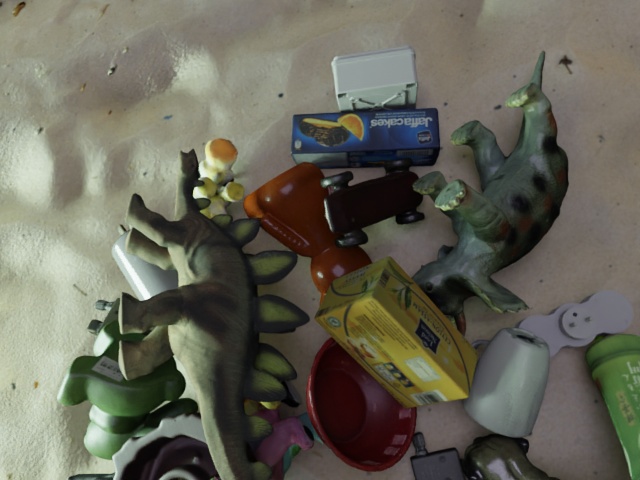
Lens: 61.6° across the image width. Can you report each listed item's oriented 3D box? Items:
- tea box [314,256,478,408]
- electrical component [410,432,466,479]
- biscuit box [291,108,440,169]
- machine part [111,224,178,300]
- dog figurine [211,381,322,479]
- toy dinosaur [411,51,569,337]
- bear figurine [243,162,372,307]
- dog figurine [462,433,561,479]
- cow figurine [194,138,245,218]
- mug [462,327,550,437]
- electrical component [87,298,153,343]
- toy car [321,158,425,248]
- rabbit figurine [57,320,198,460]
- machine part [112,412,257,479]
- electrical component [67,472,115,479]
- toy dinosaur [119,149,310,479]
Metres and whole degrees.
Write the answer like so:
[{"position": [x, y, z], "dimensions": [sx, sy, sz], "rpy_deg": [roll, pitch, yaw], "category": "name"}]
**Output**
[{"position": [0.088, 0.109, 0.611], "dimensions": [0.169, 0.098, 0.068], "rpy_deg": [48, 44, -17], "category": "tea box"}, {"position": [0.144, 0.276, 0.646], "dimensions": [0.063, 0.021, 0.094], "rpy_deg": [-16, 73, 4], "category": "electrical component"}, {"position": [0.063, -0.140, 0.747], "dimensions": [0.203, 0.059, 0.063], "rpy_deg": [-1, 75, 8], "category": "biscuit box"}, {"position": [-0.209, 0.063, 0.726], "dimensions": [0.079, 0.079, 0.243], "rpy_deg": [-37, 72, -2], "category": "machine part"}, {"position": [-0.110, 0.264, 0.646], "dimensions": [0.219, 0.108, 0.192], "rpy_deg": [-42, 74, -1], "category": "dog figurine"}, {"position": [0.237, -0.053, 0.670], "dimensions": [0.405, 0.131, 0.192], "rpy_deg": [-47, 111, -17], "category": "toy dinosaur"}, {"position": [-0.001, -0.002, 0.706], "dimensions": [0.120, 0.132, 0.195], "rpy_deg": [-34, 97, -13], "category": "bear figurine"}, {"position": [0.268, 0.279, 0.575], "dimensions": [0.172, 0.121, 0.190], "rpy_deg": [-28, 72, 1], "category": "dog figurine"}, {"position": [-0.156, -0.055, 0.752], "dimensions": [0.068, 0.098, 0.167], "rpy_deg": [17, 72, -29], "category": "cow figurine"}, {"position": [0.215, 0.152, 0.626], "dimensions": [0.081, 0.110, 0.107], "rpy_deg": [9, 107, -24], "category": "mug"}, {"position": [-0.270, 0.124, 0.740], "dimensions": [0.102, 0.045, 0.078], "rpy_deg": [3, 47, 7], "category": "electrical component"}, {"position": [0.066, -0.049, 0.670], "dimensions": [0.053, 0.202, 0.089], "rpy_deg": [-5, 101, 42], "category": "toy car"}, {"position": [-0.235, 0.208, 0.678], "dimensions": [0.159, 0.121, 0.170], "rpy_deg": [19, 118, -7], "category": "rabbit figurine"}, {"position": [-0.142, 0.274, 0.571], "dimensions": [0.179, 0.056, 0.179], "rpy_deg": [-3, 77, 14], "category": "machine part"}, {"position": [-0.255, 0.315, 0.669], "dimensions": [0.119, 0.074, 0.048], "rpy_deg": [-5, 74, 3], "category": "electrical component"}, {"position": [-0.115, 0.085, 0.584], "dimensions": [0.198, 0.105, 0.471], "rpy_deg": [-1, 59, -16], "category": "toy dinosaur"}]
